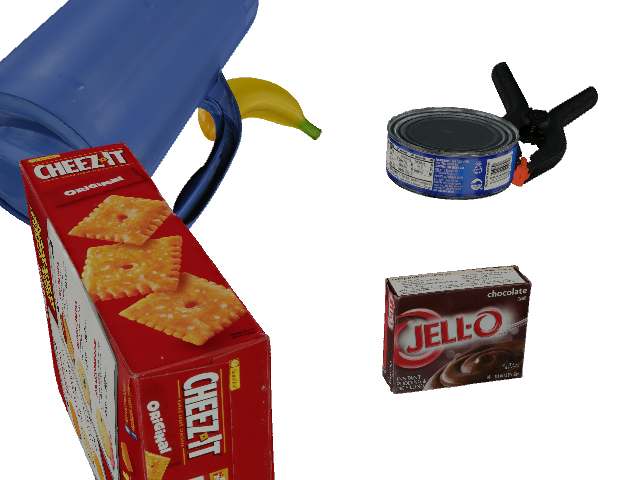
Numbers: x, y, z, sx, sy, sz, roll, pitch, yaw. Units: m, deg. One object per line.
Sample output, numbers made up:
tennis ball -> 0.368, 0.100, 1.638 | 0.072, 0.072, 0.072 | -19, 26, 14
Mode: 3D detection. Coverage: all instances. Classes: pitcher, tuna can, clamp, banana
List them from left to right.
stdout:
pitcher -> -0.133, -0.118, 0.770 | 0.145, 0.149, 0.242 | 7, 47, 28
banana -> -0.063, -0.120, 0.962 | 0.070, 0.037, 0.197 | 37, 22, 19
tuna can -> 0.086, -0.058, 0.700 | 0.086, 0.034, 0.086 | 1, 26, -1
clamp -> 0.224, -0.131, 1.164 | 0.120, 0.039, 0.171 | 20, 49, 17

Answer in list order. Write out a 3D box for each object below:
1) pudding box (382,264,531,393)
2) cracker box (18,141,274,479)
pudding box -> 0.107, 0.070, 0.851 | 0.113, 0.090, 0.039 | -7, 29, -12
cracker box -> -0.094, 0.066, 0.569 | 0.072, 0.164, 0.214 | -14, 34, -21
